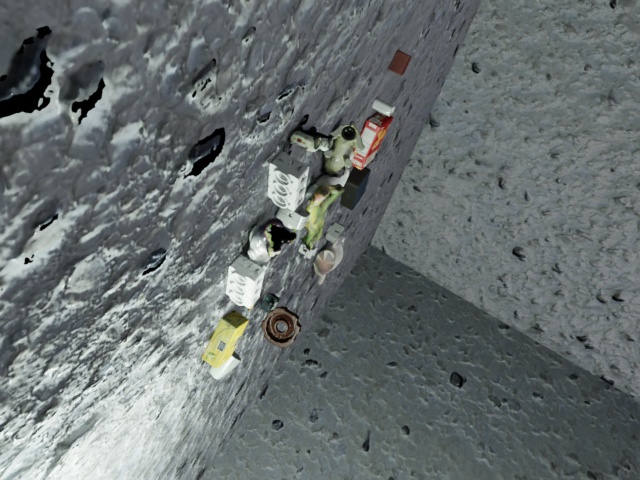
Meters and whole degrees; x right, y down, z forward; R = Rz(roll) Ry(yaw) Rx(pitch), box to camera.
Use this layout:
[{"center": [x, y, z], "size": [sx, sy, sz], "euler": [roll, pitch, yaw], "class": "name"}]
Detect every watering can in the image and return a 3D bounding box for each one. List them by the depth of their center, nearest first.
[{"center": [0.038, 0.128, 2.713], "size": [0.342, 0.104, 0.227], "euler": [-64, 167, 23], "class": "watering can"}]

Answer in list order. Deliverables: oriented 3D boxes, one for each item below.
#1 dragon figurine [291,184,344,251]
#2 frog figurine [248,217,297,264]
[{"center": [0.005, -0.090, 1.795], "size": [0.243, 0.123, 0.406], "euler": [-45, 168, -3], "class": "dragon figurine"}, {"center": [-0.168, 0.004, 1.519], "size": [0.158, 0.121, 0.140], "euler": [-17, -144, 47], "class": "frog figurine"}]
